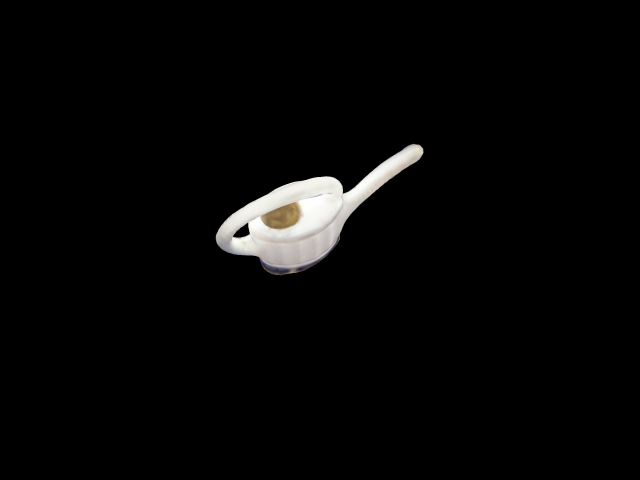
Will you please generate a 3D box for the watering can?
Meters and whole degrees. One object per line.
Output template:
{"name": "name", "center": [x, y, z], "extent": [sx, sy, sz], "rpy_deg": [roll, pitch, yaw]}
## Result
{"name": "watering can", "center": [0.003, -0.043, 0.850], "extent": [0.349, 0.105, 0.220], "rpy_deg": [-21, -22, -9]}
